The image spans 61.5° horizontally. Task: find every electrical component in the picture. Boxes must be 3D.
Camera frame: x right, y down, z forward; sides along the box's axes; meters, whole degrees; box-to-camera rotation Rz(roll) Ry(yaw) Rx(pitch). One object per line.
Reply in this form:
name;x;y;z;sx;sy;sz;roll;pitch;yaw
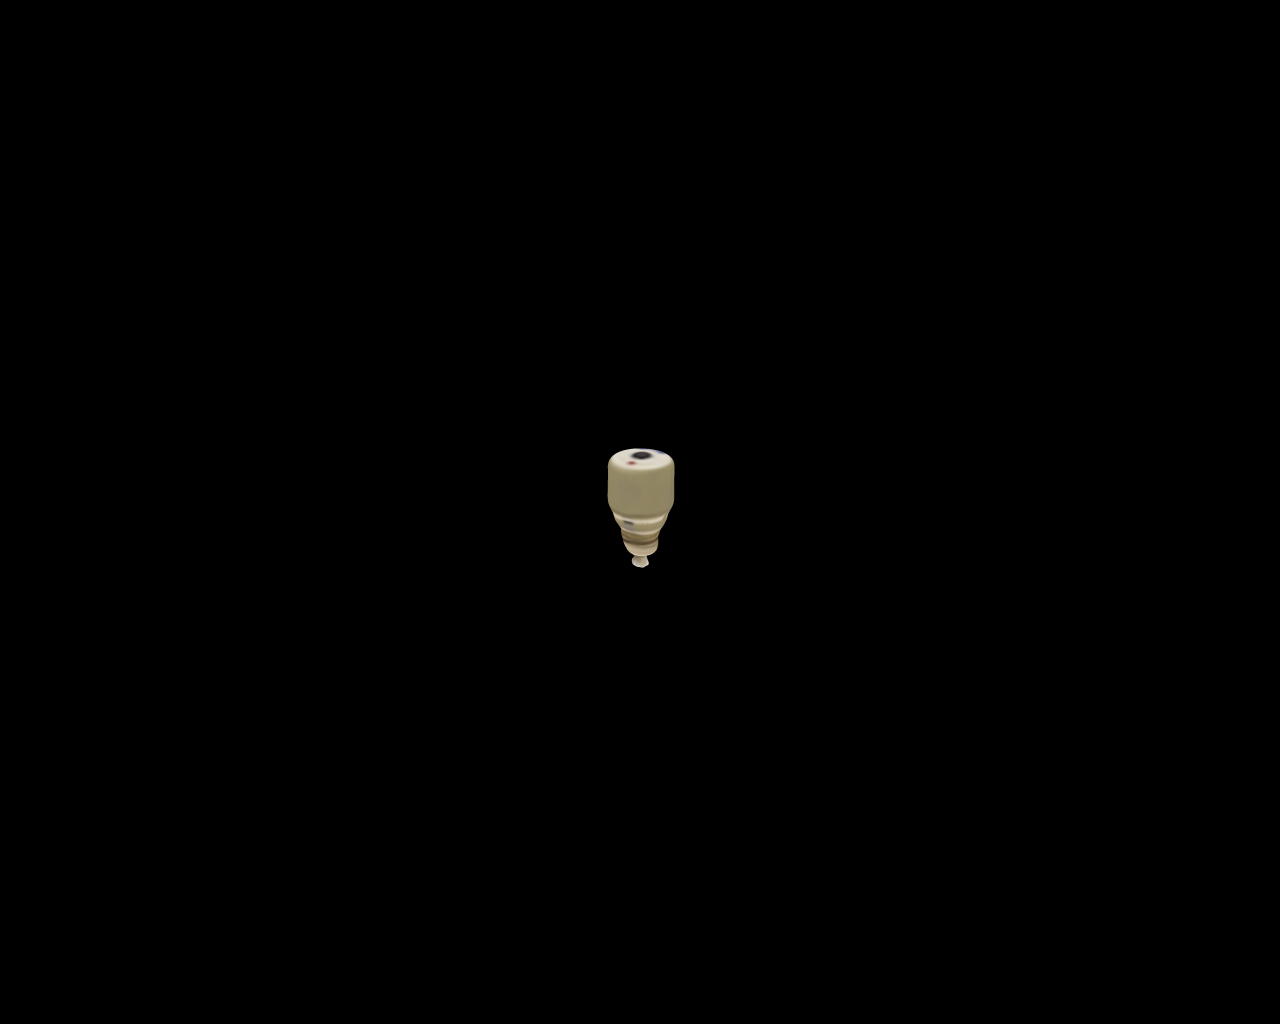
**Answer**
electrical component;0.001;-0.003;0.650;0.040;0.078;0.040;0;24;0
